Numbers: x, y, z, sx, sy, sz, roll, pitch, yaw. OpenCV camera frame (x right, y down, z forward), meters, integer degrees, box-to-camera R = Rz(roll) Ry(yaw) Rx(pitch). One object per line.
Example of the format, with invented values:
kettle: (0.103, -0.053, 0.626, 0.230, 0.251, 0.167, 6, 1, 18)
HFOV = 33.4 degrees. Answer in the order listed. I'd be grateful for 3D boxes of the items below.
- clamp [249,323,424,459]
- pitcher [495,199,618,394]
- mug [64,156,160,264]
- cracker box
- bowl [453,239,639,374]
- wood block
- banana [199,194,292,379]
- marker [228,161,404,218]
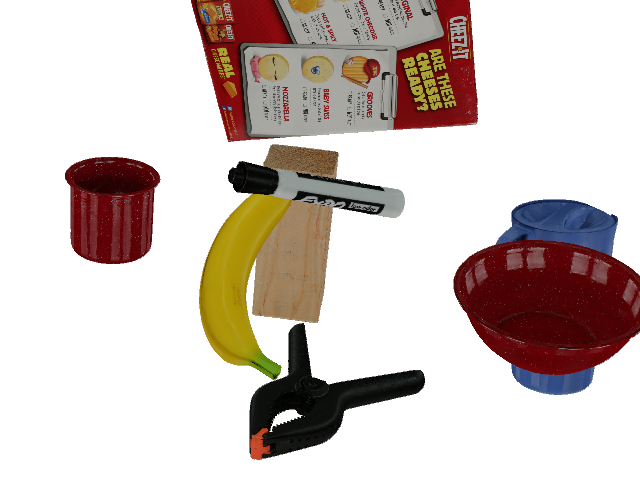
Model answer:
clamp: (0.002, 0.160, 1.084, 0.165, 0.036, 0.209, 15, 30, 21)
pitcher: (0.302, 0.076, 1.397, 0.149, 0.243, 0.144, 5, 21, 14)
mug: (-0.209, -0.034, 1.084, 0.093, 0.081, 0.117, 6, 27, -2)
cracker box: (0.014, -0.169, 0.862, 0.214, 0.164, 0.072, -4, 42, 10)
bowl: (0.189, 0.062, 0.883, 0.162, 0.055, 0.162, 0, 31, 0)
wood block: (-0.033, -0.010, 1.380, 0.090, 0.206, 0.090, 7, 25, 2)
banana: (-0.061, 0.026, 0.865, 0.069, 0.197, 0.037, 11, -37, -10)
marker: (-0.002, -0.031, 0.657, 0.120, 0.020, 0.020, 8, -4, -31)
